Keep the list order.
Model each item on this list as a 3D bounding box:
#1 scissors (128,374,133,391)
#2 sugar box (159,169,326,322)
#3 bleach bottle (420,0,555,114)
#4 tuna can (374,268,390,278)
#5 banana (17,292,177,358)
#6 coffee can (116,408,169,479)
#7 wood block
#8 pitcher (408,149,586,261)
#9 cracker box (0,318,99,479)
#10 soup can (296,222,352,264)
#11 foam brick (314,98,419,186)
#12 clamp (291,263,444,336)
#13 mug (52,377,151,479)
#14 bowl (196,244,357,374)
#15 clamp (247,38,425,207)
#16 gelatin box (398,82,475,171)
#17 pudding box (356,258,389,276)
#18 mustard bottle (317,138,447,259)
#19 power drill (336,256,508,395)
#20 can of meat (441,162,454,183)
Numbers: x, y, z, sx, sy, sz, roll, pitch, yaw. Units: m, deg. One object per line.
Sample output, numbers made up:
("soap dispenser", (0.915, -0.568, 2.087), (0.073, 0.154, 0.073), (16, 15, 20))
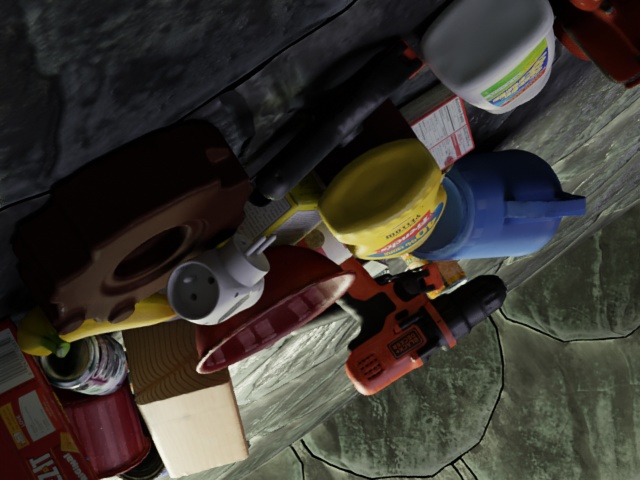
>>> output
("scissors", (-0.200, 0.163, 1.231), (0.201, 0.016, 0.096), (-18, 160, -51))
("sugar box", (-0.066, 0.003, 0.941), (0.176, 0.048, 0.093), (-37, 167, 26))
("bleach bottle", (0.160, -0.157, 0.907), (0.103, 0.068, 0.250), (-41, 168, 15))
("tuna can", (0.048, 0.052, 1.412), (0.086, 0.034, 0.086), (-33, 166, -9))
("banana", (-0.181, 0.065, 0.840), (0.197, 0.070, 0.037), (-23, 132, -71))
("coffee can", (-0.190, 0.235, 1.317), (0.103, 0.103, 0.140), (-40, 166, 20))
("wood block", (-0.132, 0.157, 1.079), (0.090, 0.090, 0.206), (-14, 150, -7))
("pitcher", (0.186, -0.039, 1.219), (0.149, 0.145, 0.242), (-47, 160, 26))
("cracker box", (-0.237, 0.178, 0.874), (0.072, 0.164, 0.214), (-27, 165, -20))
("soup can", (-0.007, 0.001, 1.029), (0.102, 0.068, 0.068), (-34, 167, -4))
("foam brick", (0.035, -0.076, 0.897), (0.078, 0.053, 0.051), (-31, 167, -15))
("clamp", (0.076, 0.057, 1.223), (0.164, 0.036, 0.210), (-23, 180, -41))
("mug", (-0.227, 0.173, 1.029), (0.117, 0.081, 0.093), (1, -159, 29))
("bowl", (-0.050, 0.051, 0.927), (0.162, 0.055, 0.162), (-31, 167, -8))
("clamp", (0.009, -0.084, 0.785), (0.171, 0.039, 0.120), (-45, -169, 3))
("gelatin box", (0.093, -0.093, 0.971), (0.089, 0.030, 0.073), (-34, 138, -7))
("pudding box", (0.031, 0.038, 1.313), (0.090, 0.039, 0.113), (-35, 169, 8))
("mustard bottle", (0.059, -0.024, 0.887), (0.096, 0.058, 0.191), (-36, 166, 3))
("power drill", (0.073, 0.039, 1.095), (0.184, 0.188, 0.057), (-33, 165, -2))
("can of meat", (0.077, -0.060, 1.046), (0.102, 0.057, 0.084), (-33, 168, -7))
